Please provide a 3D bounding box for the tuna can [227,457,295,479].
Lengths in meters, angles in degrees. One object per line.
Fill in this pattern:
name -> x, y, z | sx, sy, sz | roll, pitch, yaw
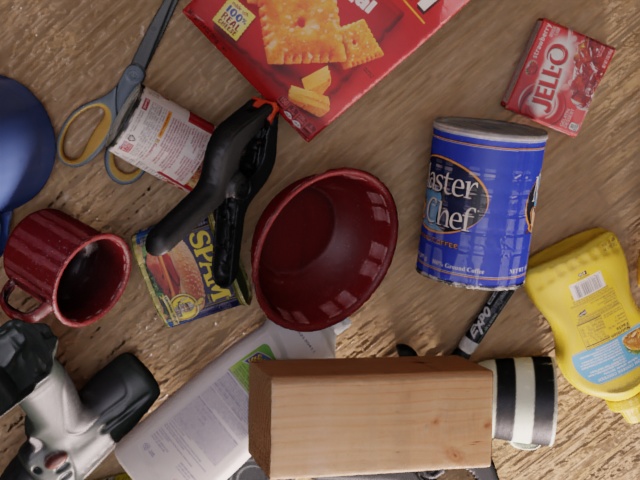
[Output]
tuna can -> -0.067, 0.235, 1.070 | 0.086, 0.034, 0.086 | 0, 104, 0

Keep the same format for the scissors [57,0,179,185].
scissors -> -0.162, -0.134, 0.991 | 0.096, 0.016, 0.202 | 43, 100, -11

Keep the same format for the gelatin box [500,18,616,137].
gelatin box -> 0.218, -0.149, 0.980 | 0.073, 0.030, 0.089 | 22, 102, -5

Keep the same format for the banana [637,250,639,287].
banana -> 0.318, -0.053, 0.990 | 0.069, 0.037, 0.198 | -17, 112, -35

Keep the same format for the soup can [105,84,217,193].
soup can -> -0.134, -0.088, 0.965 | 0.102, 0.068, 0.068 | 29, 102, -19

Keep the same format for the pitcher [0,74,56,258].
pitcher -> -0.322, -0.057, 0.892 | 0.149, 0.242, 0.145 | 41, 103, -3

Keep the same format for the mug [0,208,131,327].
mug -> -0.242, 0.029, 0.976 | 0.082, 0.093, 0.117 | 26, 61, 30

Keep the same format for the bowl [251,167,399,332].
bowl -> -0.006, 0.001, 0.981 | 0.161, 0.055, 0.162 | -18, 123, -30

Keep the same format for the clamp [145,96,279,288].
clamp -> -0.078, -0.040, 0.934 | 0.039, 0.120, 0.171 | 26, 78, 27

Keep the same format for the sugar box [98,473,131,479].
sugar box -> -0.220, 0.290, 1.076 | 0.176, 0.048, 0.093 | -15, 101, 2

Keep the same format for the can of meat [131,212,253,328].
can of meat -> -0.121, 0.025, 1.009 | 0.084, 0.057, 0.102 | -18, 103, 6

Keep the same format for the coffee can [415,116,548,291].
coffee can -> 0.145, -0.035, 0.970 | 0.103, 0.103, 0.140 | 6, 103, -2

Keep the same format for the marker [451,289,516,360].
marker -> 0.158, 0.081, 1.041 | 0.020, 0.020, 0.121 | 30, 102, -7

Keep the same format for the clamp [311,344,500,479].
clamp -> 0.110, 0.212, 1.063 | 0.210, 0.036, 0.164 | 30, 98, -8

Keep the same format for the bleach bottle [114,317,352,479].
bleach bottle -> -0.069, 0.154, 1.019 | 0.250, 0.068, 0.102 | -39, 93, -6

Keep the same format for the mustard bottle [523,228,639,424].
mustard bottle -> 0.269, 0.091, 1.023 | 0.096, 0.058, 0.191 | -26, 102, -3

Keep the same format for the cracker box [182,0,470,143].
cracker box -> 0.014, -0.213, 0.922 | 0.214, 0.072, 0.164 | -39, 100, 23

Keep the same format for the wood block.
wood block -> 0.044, 0.157, 0.971 | 0.205, 0.091, 0.090 | 0, 94, -15
